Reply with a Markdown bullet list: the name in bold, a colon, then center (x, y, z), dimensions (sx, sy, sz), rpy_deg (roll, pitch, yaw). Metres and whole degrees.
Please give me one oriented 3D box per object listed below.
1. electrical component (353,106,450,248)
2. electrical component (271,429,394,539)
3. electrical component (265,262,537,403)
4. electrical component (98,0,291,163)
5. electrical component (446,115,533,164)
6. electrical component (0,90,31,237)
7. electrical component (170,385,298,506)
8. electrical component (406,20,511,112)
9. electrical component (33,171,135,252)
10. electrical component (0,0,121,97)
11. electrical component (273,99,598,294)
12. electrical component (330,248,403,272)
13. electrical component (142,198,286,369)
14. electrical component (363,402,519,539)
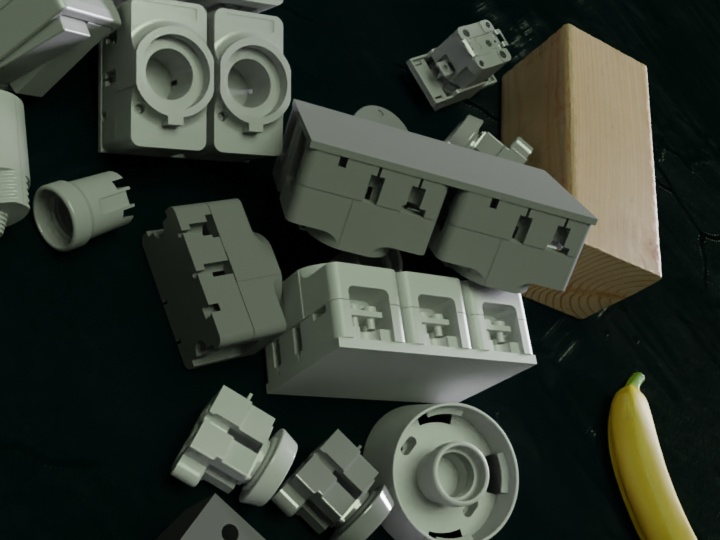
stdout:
- **electrical component**: center (0.049, -0.069, 0.776), dimensions (0.138, 0.074, 0.052), rpy_deg (37, 50, -14)
- **electrical component**: center (-0.013, 0.135, 0.643), dimensions (0.055, 0.048, 0.066), rpy_deg (45, 48, 2)
- **electrical component**: center (0.023, 0.040, 0.689), dimensions (0.150, 0.089, 0.061), rpy_deg (8, 63, -33)
- **electrical component**: center (-0.104, -0.166, 0.680), dimensions (0.105, 0.060, 0.186), rpy_deg (0, 90, -35)
- **electrical component**: center (0.091, -0.086, 0.828), dimensions (0.055, 0.066, 0.048), rpy_deg (40, 5, -4)
- **electrical component**: center (-0.209, -0.056, 0.605), dimensions (0.043, 0.043, 0.081), rpy_deg (3, 65, -34)
- **electrical component**: center (-0.070, 0.104, 0.619), dimensions (0.055, 0.048, 0.066), rpy_deg (32, 51, -8)
- **electrical component**: center (0.082, -0.165, 0.857), dimensions (0.081, 0.064, 0.042), rpy_deg (-27, 83, -41)
- **electrical component**: center (-0.162, -0.036, 0.632), dimensions (0.046, 0.040, 0.040), rpy_deg (-27, 83, -46)
- **electrical component**: center (-0.198, -0.142, 0.630), dimensions (0.061, 0.096, 0.062), rpy_deg (62, 19, 7)
- **electrical component**: center (0.042, -0.045, 0.697), dimensions (0.186, 0.060, 0.105), rpy_deg (14, 19, -15)
- **electrical component**: center (0.000, 0.000, 0.722), dimensions (0.040, 0.046, 0.040), rpy_deg (17, 57, -28)
- **electrical component**: center (-0.086, 0.007, 0.655), dimensions (0.056, 0.050, 0.089), rpy_deg (-11, 73, -39)
- **electrical component**: center (0.051, 0.133, 0.694), dimensions (0.099, 0.064, 0.099), rpy_deg (7, 73, -23)
